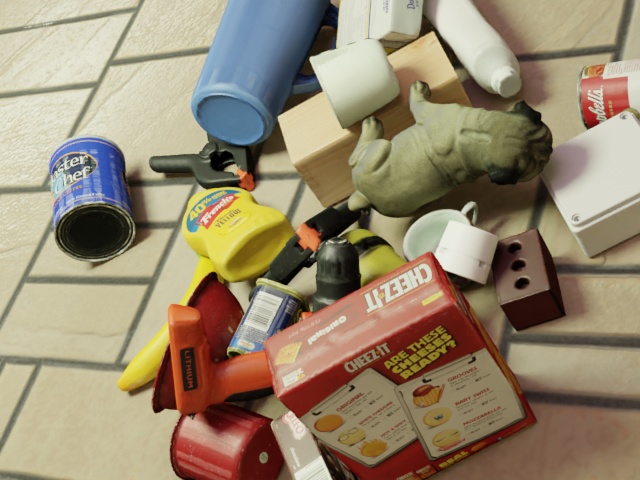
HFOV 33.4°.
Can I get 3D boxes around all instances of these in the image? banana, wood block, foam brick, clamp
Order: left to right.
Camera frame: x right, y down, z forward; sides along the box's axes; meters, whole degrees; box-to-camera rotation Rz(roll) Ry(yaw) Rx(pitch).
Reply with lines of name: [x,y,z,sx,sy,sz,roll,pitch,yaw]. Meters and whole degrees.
banana: [-0.162,0.094,1.232,0.070,0.037,0.197,-7,47,55]
clamp: [-0.135,-0.116,1.382,0.172,0.039,0.120,25,76,37]
clamp: [-0.007,0.001,1.122,0.036,0.210,0.164,45,78,3]
wood block: [0.067,-0.137,1.230,0.206,0.090,0.091,-28,45,10]
foam brick: [0.199,0.038,1.029,0.053,0.051,0.078,-21,46,18]

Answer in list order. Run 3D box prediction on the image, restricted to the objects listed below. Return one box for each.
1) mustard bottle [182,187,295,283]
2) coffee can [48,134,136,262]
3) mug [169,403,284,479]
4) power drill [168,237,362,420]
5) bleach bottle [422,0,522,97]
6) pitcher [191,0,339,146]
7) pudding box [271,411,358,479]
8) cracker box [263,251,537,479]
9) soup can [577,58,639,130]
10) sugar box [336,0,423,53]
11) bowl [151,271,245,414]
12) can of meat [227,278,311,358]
mustard bottle: [-0.110,-0.018,1.257,0.096,0.058,0.192,-38,32,-12]
coffee can: [-0.299,-0.056,1.392,0.103,0.102,0.140,-28,45,10]
mug: [-0.090,0.217,1.053,0.082,0.093,0.117,13,94,34]
power drill: [-0.047,0.091,1.006,0.187,0.184,0.057,-4,16,-5]
bleach bottle: [0.166,-0.249,1.247,0.068,0.102,0.251,-38,41,12]
pitcher: [-0.068,-0.238,1.368,0.149,0.145,0.242,-11,46,36]
pudding box: [0.006,0.218,0.980,0.039,0.090,0.113,-34,45,8]
cracker box: [0.074,0.123,0.923,0.164,0.213,0.072,-29,45,9]
soup can: [0.323,-0.150,1.091,0.102,0.068,0.068,-3,54,31]
sugar box: [0.071,-0.272,1.288,0.176,0.048,0.093,176,100,-68]
bowl: [-0.118,0.117,1.125,0.055,0.162,0.162,21,64,7]
can of meat: [-0.052,0.100,1.104,0.057,0.102,0.084,20,68,15]
